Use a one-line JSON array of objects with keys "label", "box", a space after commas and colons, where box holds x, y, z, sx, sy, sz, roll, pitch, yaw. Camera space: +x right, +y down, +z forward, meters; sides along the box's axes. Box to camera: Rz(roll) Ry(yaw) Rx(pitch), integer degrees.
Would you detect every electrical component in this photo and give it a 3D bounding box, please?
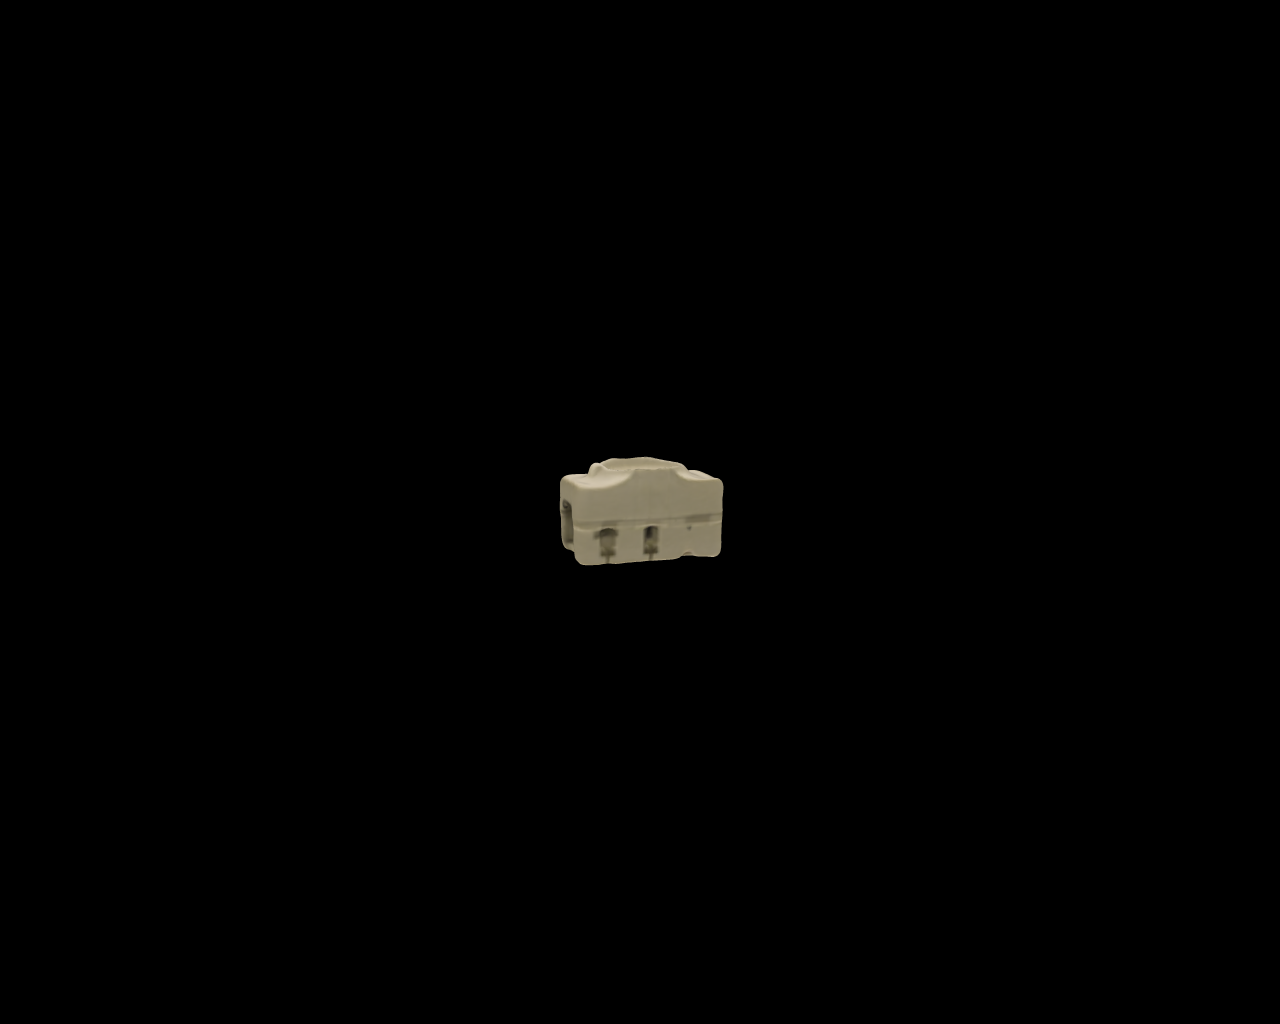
[{"label": "electrical component", "box": [0.001, -0.003, 0.650, 0.089, 0.055, 0.050, -3, 12, -16]}]
